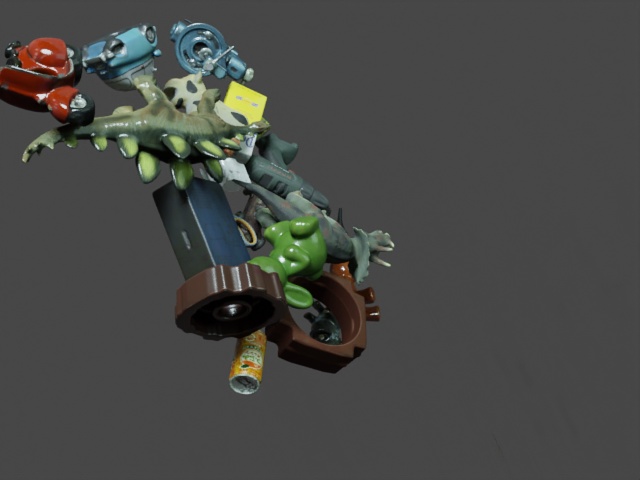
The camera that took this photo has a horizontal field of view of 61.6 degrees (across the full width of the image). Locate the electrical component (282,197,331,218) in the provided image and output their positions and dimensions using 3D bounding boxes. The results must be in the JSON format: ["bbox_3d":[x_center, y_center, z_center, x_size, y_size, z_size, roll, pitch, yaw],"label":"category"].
[{"bbox_3d":[-0.041,-0.065,1.361,0.134,0.058,0.115,20,21,-5],"label":"electrical component"}]

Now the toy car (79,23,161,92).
[{"bbox_3d":[-0.354,-0.325,0.978,0.162,0.109,0.102,-70,147,-51],"label":"toy car"}]

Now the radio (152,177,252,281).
[{"bbox_3d":[-0.203,0.001,0.981,0.131,0.073,0.229,-4,70,-68],"label":"radio"}]

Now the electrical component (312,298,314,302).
[{"bbox_3d":[-0.028,0.105,1.253,0.047,0.075,0.119,33,32,-51],"label":"electrical component"}]

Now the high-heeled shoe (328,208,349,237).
[{"bbox_3d":[-0.010,-0.035,1.504,0.248,0.086,0.145,9,87,-43],"label":"high-heeled shoe"}]

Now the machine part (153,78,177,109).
[{"bbox_3d":[-0.329,-0.279,1.065,0.138,0.039,0.084,63,27,-5],"label":"machine part"}]

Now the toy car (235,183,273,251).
[{"bbox_3d":[-0.145,-0.058,1.209,0.089,0.053,0.202,50,26,-22],"label":"toy car"}]

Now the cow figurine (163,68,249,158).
[{"bbox_3d":[-0.241,-0.278,1.146,0.195,0.085,0.127,30,58,-12],"label":"cow figurine"}]

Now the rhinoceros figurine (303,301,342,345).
[{"bbox_3d":[0.015,0.207,1.248,0.190,0.073,0.112,-65,135,-65],"label":"rhinoceros figurine"}]

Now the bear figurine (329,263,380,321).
[{"bbox_3d":[0.089,0.119,1.441,0.196,0.132,0.120,-84,162,-46],"label":"bear figurine"}]

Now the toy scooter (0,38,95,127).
[{"bbox_3d":[-0.410,-0.234,0.775,0.135,0.075,0.184,-1,48,-36],"label":"toy scooter"}]

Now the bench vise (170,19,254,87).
[{"bbox_3d":[-0.250,-0.421,1.269,0.223,0.129,0.241,40,13,-31],"label":"bench vise"}]

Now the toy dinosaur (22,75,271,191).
[{"bbox_3d":[-0.266,-0.181,0.912,0.471,0.105,0.199,-11,55,-42],"label":"toy dinosaur"}]

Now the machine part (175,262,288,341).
[{"bbox_3d":[-0.145,0.101,0.870,0.179,0.179,0.056,35,32,-51],"label":"machine part"}]

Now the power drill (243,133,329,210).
[{"bbox_3d":[-0.088,-0.172,1.363,0.232,0.086,0.207,21,39,-23],"label":"power drill"}]

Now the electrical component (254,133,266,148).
[{"bbox_3d":[-0.168,-0.278,1.446,0.094,0.021,0.063,52,24,-28],"label":"electrical component"}]

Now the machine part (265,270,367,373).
[{"bbox_3d":[-0.009,0.162,1.114,0.201,0.087,0.201,19,43,-18],"label":"machine part"}]

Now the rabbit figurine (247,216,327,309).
[{"bbox_3d":[-0.075,0.053,0.997,0.170,0.121,0.159,-34,115,-43],"label":"rabbit figurine"}]

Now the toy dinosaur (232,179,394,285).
[{"bbox_3d":[-0.004,-0.010,1.148,0.404,0.131,0.192,21,8,-45],"label":"toy dinosaur"}]
